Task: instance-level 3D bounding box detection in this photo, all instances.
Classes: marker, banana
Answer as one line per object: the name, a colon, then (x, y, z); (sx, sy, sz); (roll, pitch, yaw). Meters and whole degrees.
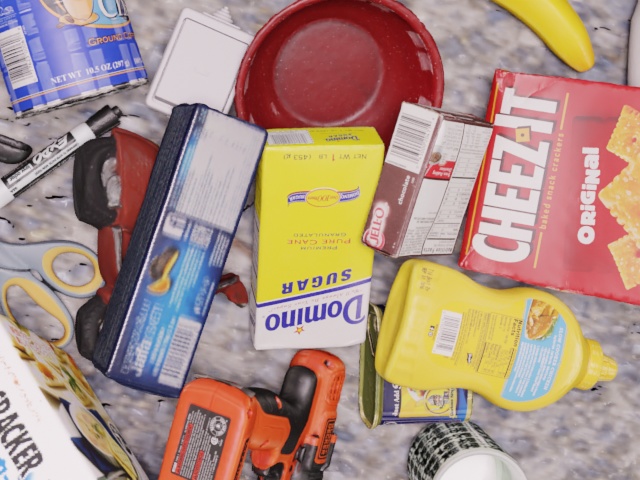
marker: (-0.204, -0.066, 0.824); (0.121, 0.020, 0.020); (-37, 100, -11)
banana: (0.140, -0.197, 0.861); (0.197, 0.037, 0.070); (16, 112, -8)

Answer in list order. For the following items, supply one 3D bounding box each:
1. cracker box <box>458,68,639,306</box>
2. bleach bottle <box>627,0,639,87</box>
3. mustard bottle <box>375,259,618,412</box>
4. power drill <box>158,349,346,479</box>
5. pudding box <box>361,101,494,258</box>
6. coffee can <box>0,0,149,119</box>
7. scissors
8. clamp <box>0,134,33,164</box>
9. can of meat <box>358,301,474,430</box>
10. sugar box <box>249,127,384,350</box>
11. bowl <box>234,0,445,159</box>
cracker box: (0.229, -0.037, 0.826); (0.214, 0.072, 0.164); (12, 95, 20)
bleach bottle: (0.293, -0.148, 0.874); (0.102, 0.068, 0.251); (-9, 95, -7)
mustard bottle: (0.144, 0.081, 0.827); (0.191, 0.058, 0.096); (14, 90, -15)
power drill: (-0.050, 0.172, 0.805); (0.057, 0.187, 0.184); (13, 89, 24)
pudding box: (0.082, -0.043, 0.808); (0.039, 0.089, 0.113); (26, 105, 31)
coffee can: (-0.194, -0.169, 0.779); (0.102, 0.103, 0.140); (-17, 99, -6)
scissors: (-0.244, -0.005, 0.827); (0.096, 0.016, 0.201); (-35, 106, -8)
clamp: (-0.330, -0.104, 0.800); (0.210, 0.036, 0.164); (-23, 106, -2)
can of meat: (0.079, 0.101, 0.874); (0.084, 0.057, 0.102); (0, 97, -11)
sugar box: (-0.005, 0.001, 0.826); (0.093, 0.048, 0.176); (-2, 116, -10)
bowl: (0.011, -0.121, 0.825); (0.162, 0.055, 0.162); (-5, 118, -9)
